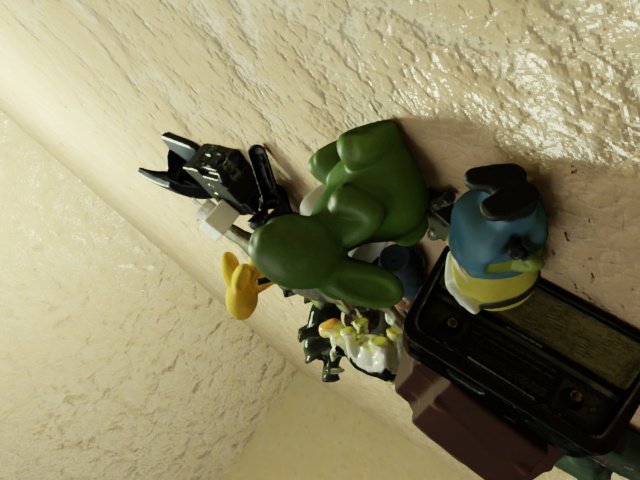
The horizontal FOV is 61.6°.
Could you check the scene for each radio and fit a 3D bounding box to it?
[{"bbox_3d":[0.205,0.110,0.556,0.230,0.131,0.073,30,163,23],"label":"radio"}]

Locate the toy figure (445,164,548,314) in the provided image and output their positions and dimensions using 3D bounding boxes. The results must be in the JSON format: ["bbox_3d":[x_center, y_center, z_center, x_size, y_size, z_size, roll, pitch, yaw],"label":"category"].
[{"bbox_3d":[0.156,0.008,0.471,0.089,0.082,0.180,8,149,12],"label":"toy figure"}]

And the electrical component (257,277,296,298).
[{"bbox_3d":[-0.062,0.083,1.064,0.075,0.119,0.048,112,141,-72],"label":"electrical component"}]

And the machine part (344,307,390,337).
[{"bbox_3d":[0.110,0.189,1.067,0.079,0.079,0.243,24,160,39],"label":"machine part"}]

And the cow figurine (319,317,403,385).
[{"bbox_3d":[0.071,0.191,0.944,0.168,0.068,0.098,8,113,45],"label":"cow figurine"}]

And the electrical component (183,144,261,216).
[{"bbox_3d":[-0.152,-0.095,0.870,0.134,0.058,0.114,17,152,49],"label":"electrical component"}]

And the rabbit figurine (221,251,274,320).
[{"bbox_3d":[-0.136,0.087,1.131,0.122,0.173,0.162,29,166,39],"label":"rabbit figurine"}]

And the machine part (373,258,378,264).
[{"bbox_3d":[0.053,0.020,0.747,0.138,0.084,0.039,32,143,-26],"label":"machine part"}]

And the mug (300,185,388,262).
[{"bbox_3d":[0.018,-0.012,0.675,0.107,0.109,0.080,44,173,26],"label":"mug"}]

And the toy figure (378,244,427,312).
[{"bbox_3d":[0.120,0.059,0.721,0.064,0.058,0.154,-15,144,14],"label":"toy figure"}]

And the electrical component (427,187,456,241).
[{"bbox_3d":[0.123,-0.024,0.556,0.063,0.021,0.094,39,163,-6],"label":"electrical component"}]

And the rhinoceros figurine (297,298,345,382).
[{"bbox_3d":[0.011,0.184,1.068,0.112,0.190,0.073,4,167,-7],"label":"rhinoceros figurine"}]

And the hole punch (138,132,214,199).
[{"bbox_3d":[-0.245,-0.115,0.959,0.142,0.092,0.115,20,161,36],"label":"hole punch"}]

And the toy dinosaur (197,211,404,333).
[{"bbox_3d":[-0.047,0.041,0.935,0.472,0.105,0.198,31,163,16],"label":"toy dinosaur"}]

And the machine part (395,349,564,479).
[{"bbox_3d":[0.200,0.191,0.684,0.201,0.087,0.201,35,-155,2],"label":"machine part"}]

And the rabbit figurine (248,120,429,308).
[{"bbox_3d":[0.014,-0.008,0.516,0.159,0.170,0.121,60,159,-17],"label":"rabbit figurine"}]

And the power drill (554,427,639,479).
[{"bbox_3d":[0.375,0.290,0.812,0.232,0.086,0.207,23,151,32],"label":"power drill"}]
